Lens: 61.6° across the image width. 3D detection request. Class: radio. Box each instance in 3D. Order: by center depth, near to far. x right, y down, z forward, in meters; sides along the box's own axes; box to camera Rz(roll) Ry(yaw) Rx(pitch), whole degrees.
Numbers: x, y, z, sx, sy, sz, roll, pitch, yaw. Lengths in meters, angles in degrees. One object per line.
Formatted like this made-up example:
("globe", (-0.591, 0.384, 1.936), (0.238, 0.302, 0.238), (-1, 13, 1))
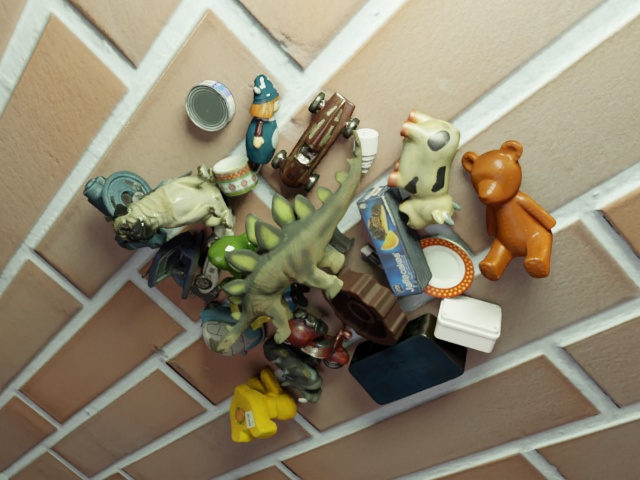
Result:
("radio", (0.178, 0.253, 1.130), (0.229, 0.073, 0.131), (-34, 105, 34))

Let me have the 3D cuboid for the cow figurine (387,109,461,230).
("cow figurine", (0.180, -0.103, 0.885), (0.127, 0.085, 0.194), (20, 127, 16))

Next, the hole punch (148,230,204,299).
("hole punch", (-0.306, 0.047, 1.146), (0.092, 0.116, 0.142), (16, 130, -10))

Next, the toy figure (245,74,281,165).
("toy figure", (-0.098, -0.209, 0.932), (0.058, 0.064, 0.154), (-5, 127, -24))

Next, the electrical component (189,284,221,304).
("electrical component", (-0.265, 0.118, 1.243), (0.063, 0.021, 0.094), (41, 127, -9))

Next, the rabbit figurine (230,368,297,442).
("rabbit figurine", (-0.135, 0.405, 1.317), (0.122, 0.173, 0.162), (-42, 57, 36))

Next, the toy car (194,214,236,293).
("toy car", (-0.221, 0.030, 1.131), (0.056, 0.073, 0.201), (15, 129, -14))

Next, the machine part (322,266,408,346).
("machine part", (0.088, 0.130, 1.050), (0.179, 0.056, 0.179), (34, 154, 19))

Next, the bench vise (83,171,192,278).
("bench vise", (-0.359, -0.060, 1.103), (0.241, 0.129, 0.223), (-20, 116, 36))

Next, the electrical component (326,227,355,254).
("electrical component", (-0.002, -0.003, 1.041), (0.119, 0.048, 0.074), (35, 127, -3))

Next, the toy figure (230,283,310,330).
("toy figure", (-0.111, 0.126, 1.152), (0.180, 0.082, 0.089), (-20, 117, 33))

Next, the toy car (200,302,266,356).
("toy car", (-0.213, 0.211, 1.236), (0.162, 0.103, 0.109), (10, 124, 12))

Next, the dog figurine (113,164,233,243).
("dog figurine", (-0.274, -0.053, 1.010), (0.191, 0.172, 0.121), (-20, 74, 5))

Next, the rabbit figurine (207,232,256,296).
("rabbit figurine", (-0.140, 0.047, 1.055), (0.121, 0.159, 0.170), (42, 175, 42))

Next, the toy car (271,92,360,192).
("toy car", (-0.011, -0.165, 0.935), (0.089, 0.053, 0.202), (39, 129, -3))

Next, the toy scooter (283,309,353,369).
("toy scooter", (-0.001, 0.202, 1.155), (0.184, 0.075, 0.135), (34, 141, -5))

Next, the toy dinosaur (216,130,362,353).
("toy dinosaur", (-0.049, 0.026, 0.952), (0.198, 0.105, 0.471), (37, 103, -21))

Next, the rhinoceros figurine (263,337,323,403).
("rhinoceros figurine", (-0.059, 0.304, 1.256), (0.112, 0.073, 0.190), (-30, 108, 33))

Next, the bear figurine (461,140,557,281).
("bear figurine", (0.292, -0.047, 0.849), (0.120, 0.132, 0.195), (-6, 128, 46))

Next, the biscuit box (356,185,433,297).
("biscuit box", (0.136, 0.003, 0.967), (0.059, 0.063, 0.202), (-12, 111, 36))
